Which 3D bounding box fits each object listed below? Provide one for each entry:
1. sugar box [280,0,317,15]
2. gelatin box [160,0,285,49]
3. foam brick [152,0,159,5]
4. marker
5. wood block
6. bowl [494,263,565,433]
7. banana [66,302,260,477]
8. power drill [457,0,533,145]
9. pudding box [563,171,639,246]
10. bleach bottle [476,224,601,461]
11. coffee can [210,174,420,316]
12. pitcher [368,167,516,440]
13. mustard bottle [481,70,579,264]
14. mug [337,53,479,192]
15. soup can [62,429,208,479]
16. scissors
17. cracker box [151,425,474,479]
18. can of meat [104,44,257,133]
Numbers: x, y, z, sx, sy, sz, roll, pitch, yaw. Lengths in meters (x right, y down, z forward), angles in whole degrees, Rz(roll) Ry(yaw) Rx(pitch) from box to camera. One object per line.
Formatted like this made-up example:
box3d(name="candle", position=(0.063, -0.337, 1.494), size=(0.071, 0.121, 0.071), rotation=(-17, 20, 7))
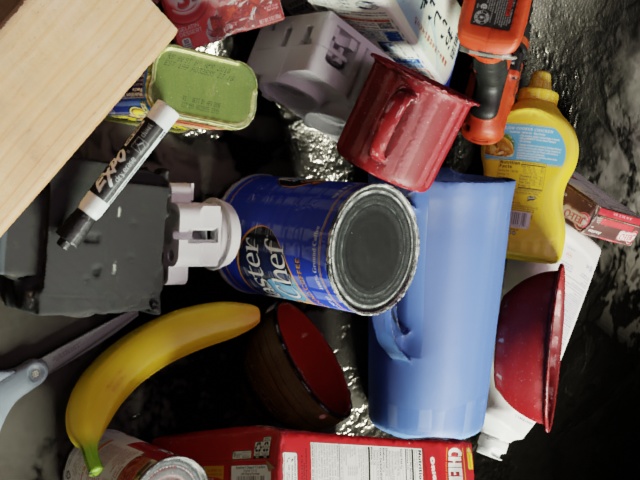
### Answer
box3d(name="sugar box", position=(-0.040, -0.270, 0.870), size=(0.176, 0.048, 0.093), rotation=(38, 69, -36))
box3d(name="gelatin box", position=(-0.080, -0.194, 0.826), size=(0.089, 0.030, 0.073), rotation=(-19, 111, -4))
box3d(name="foam brick", position=(-0.146, -0.214, 0.779), size=(0.052, 0.051, 0.078), rotation=(13, 85, -40))
box3d(name="marker", position=(-0.140, -0.043, 0.729), size=(0.020, 0.020, 0.121), rotation=(41, 82, -36))
box3d(name="wood block", position=(-0.202, -0.093, 0.687), size=(0.206, 0.091, 0.090), rotation=(-52, 126, -10))
box3d(name="bowl", position=(0.200, 0.100, 1.020), size=(0.162, 0.055, 0.162), rotation=(5, 90, -74))
box3d(name="banana", position=(-0.129, 0.098, 0.818), size=(0.070, 0.037, 0.197), rotation=(39, 53, 10))
box3d(name="power drill", position=(0.170, -0.200, 0.995), size=(0.187, 0.057, 0.184), rotation=(58, 44, -72))
box3d(name="pudding box", position=(0.270, -0.041, 1.119), size=(0.089, 0.114, 0.039), rotation=(12, 114, -42))
box3d(name="bleach bottle", position=(0.213, 0.105, 1.119), size=(0.102, 0.068, 0.251), rotation=(28, 78, -36))
box3d(name="coffee can", position=(-0.006, 0.001, 0.859), size=(0.102, 0.141, 0.103), rotation=(-7, 100, -44))
box3d(name="pitcher", position=(0.098, 0.056, 0.969), size=(0.149, 0.145, 0.243), rotation=(1, 97, -14))
box3d(name="mustard bottle", position=(0.208, -0.076, 1.074), size=(0.058, 0.096, 0.191), rotation=(21, 78, -68))
box3d(name="mug", position=(0.062, -0.088, 0.819), size=(0.081, 0.093, 0.117), rotation=(-65, 172, 12))
box3d(name="soup can", position=(-0.138, 0.182, 0.790), size=(0.068, 0.102, 0.068), rotation=(-5, 98, -41))
box3d(name="scissors", position=(-0.222, 0.086, 0.764), size=(0.201, 0.016, 0.096), rotation=(-47, 122, -28))
box3d(name="cracker box", position=(-0.005, 0.192, 0.861), size=(0.213, 0.165, 0.072), rotation=(12, 72, -41))
box3d(name="can of meat", position=(-0.109, -0.113, 0.799), size=(0.101, 0.084, 0.057), rotation=(6, 90, -42))
